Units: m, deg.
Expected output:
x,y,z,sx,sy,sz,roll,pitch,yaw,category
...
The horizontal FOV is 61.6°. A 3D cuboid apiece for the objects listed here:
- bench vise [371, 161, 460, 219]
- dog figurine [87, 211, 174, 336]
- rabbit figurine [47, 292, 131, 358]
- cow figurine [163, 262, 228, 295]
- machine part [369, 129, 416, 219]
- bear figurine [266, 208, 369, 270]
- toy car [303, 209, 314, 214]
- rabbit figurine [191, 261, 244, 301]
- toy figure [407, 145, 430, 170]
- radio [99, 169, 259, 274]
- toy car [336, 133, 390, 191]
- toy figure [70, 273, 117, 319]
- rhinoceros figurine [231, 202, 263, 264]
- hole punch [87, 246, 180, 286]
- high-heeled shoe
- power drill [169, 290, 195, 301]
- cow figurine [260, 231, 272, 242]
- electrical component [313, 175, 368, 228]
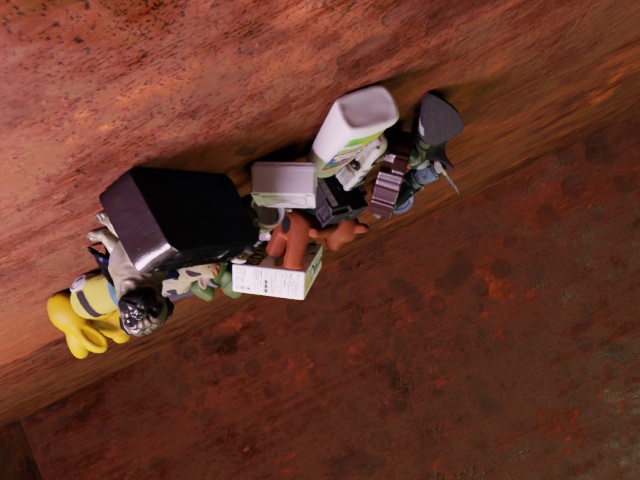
x,y,z,sx,sy,sz,roll,pitch,yaw,category
0.218,-0.128,1.404,0.224,0.128,0.240,-9,-156,40,bench vise
-0.255,0.042,0.844,0.172,0.190,0.121,-24,171,-27,dog figurine
-0.482,0.160,1.115,0.122,0.162,0.173,-17,159,30,rabbit figurine
-0.271,0.059,1.088,0.195,0.127,0.085,-38,-152,52,cow figurine
0.144,-0.134,1.087,0.056,0.179,0.179,16,173,5,machine part
-0.001,-0.007,1.168,0.196,0.131,0.120,7,-165,-39,bear figurine
-0.039,-0.045,1.269,0.109,0.103,0.161,-16,165,-46,toy car
-0.233,0.069,1.264,0.170,0.121,0.159,40,73,-51,rabbit figurine
0.225,-0.200,1.278,0.154,0.058,0.064,-6,116,-66,toy figure
-0.194,-0.030,0.790,0.073,0.131,0.229,-33,170,24,radio
0.069,-0.155,1.013,0.056,0.073,0.201,-26,172,-24,toy car
-0.393,0.098,1.029,0.180,0.089,0.082,-10,168,9,toy figure
-0.161,-0.017,1.015,0.112,0.073,0.190,10,155,-12,rhinoceros figurine
-0.317,0.048,0.937,0.092,0.142,0.115,-49,168,-23,hole punch
0.219,-0.238,1.090,0.086,0.145,0.248,-32,143,0,high-heeled shoe
-0.298,0.092,1.400,0.232,0.086,0.207,-24,168,-21,power drill
-0.157,-0.018,1.186,0.098,0.068,0.167,-20,168,0,cow figurine
0.036,-0.095,1.124,0.134,0.115,0.058,-16,163,-42,electrical component
